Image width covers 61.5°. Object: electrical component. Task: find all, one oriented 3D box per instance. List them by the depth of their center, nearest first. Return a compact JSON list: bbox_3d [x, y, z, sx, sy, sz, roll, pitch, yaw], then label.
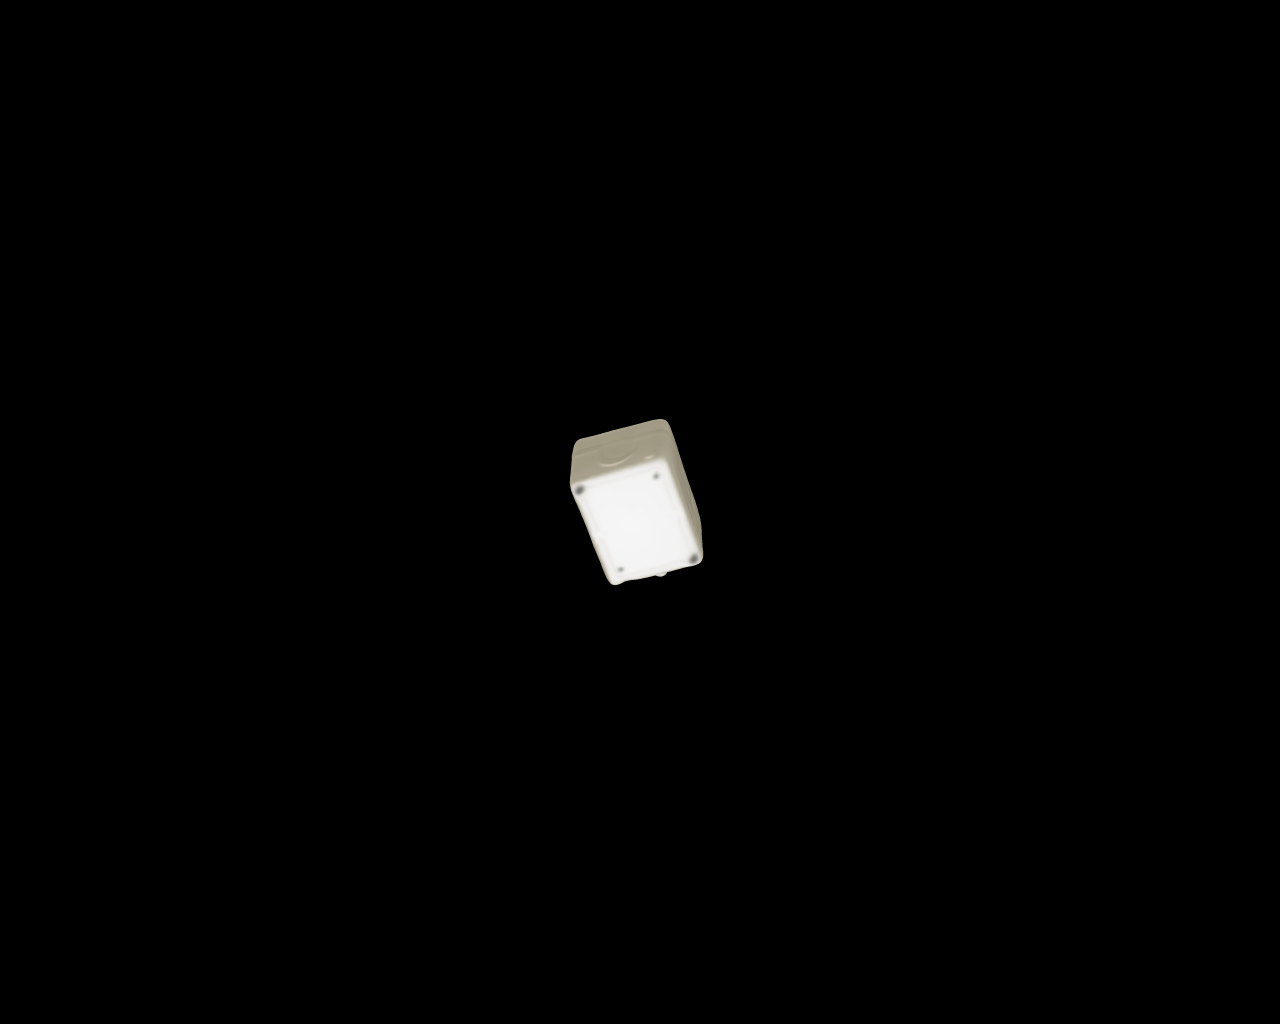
[{"bbox_3d":[0.001,-0.003,0.650,0.062,0.096,0.061,-15,32,9],"label":"electrical component"}]
